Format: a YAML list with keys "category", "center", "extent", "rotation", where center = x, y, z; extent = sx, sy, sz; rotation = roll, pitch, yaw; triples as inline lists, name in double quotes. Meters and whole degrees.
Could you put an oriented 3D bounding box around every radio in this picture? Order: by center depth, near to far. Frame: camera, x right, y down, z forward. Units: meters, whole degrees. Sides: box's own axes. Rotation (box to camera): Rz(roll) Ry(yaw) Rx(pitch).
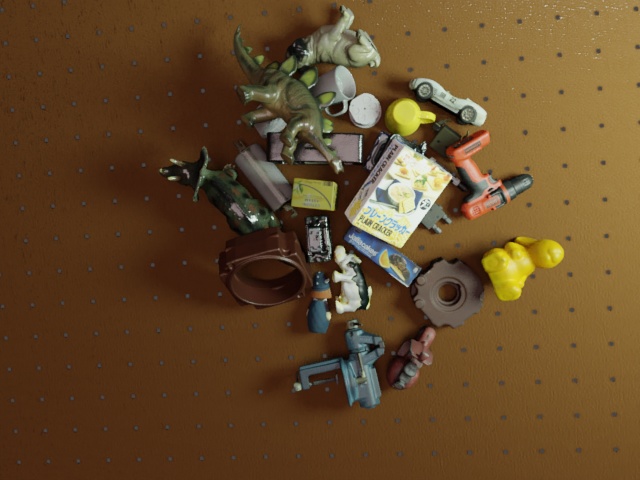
- category: "radio"
  center: [-0.007, -0.218, 1.299]
  extent: [0.230, 0.131, 0.073]
  rotation: [3, 94, 6]

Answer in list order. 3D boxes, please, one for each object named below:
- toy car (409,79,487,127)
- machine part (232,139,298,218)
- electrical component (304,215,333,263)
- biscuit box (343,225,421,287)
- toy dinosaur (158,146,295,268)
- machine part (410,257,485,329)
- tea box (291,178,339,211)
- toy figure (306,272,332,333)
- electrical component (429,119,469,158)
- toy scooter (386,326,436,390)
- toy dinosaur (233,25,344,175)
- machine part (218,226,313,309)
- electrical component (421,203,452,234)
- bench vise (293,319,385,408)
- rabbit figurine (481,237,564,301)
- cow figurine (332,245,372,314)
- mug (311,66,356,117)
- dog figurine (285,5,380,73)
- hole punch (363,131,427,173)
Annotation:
- category: "toy car"
  center: [0.304, -0.331, 1.287]
  extent: [0.202, 0.073, 0.056]
  rotation: [31, 100, 3]
- category: "machine part"
  center: [-0.134, -0.155, 1.345]
  extent: [0.079, 0.079, 0.243]
  rotation: [-39, 89, 7]
- category: "electrical component"
  center: [-0.003, -0.004, 1.311]
  extent: [0.058, 0.134, 0.114]
  rotation: [-6, 91, 6]
- category: "biscuit box"
  center: [0.152, 0.032, 1.332]
  extent: [0.203, 0.063, 0.059]
  rotation: [36, 95, 3]
- category: "toy dinosaur"
  center: [-0.202, -0.079, 1.300]
  extent: [0.405, 0.192, 0.131]
  rotation: [42, 99, 3]
- category: "machine part"
  center: [0.315, 0.130, 1.324]
  extent: [0.179, 0.056, 0.179]
  rotation: [0, 93, 5]
- category: "tea box"
  center: [-0.008, -0.107, 1.287]
  extent: [0.098, 0.169, 0.068]
  rotation: [6, 94, 7]
- category: "toy figure"
  center: [-0.002, 0.157, 1.360]
  extent: [0.064, 0.058, 0.154]
  rotation: [5, 89, 0]
- category: "electrical component"
  center: [0.314, -0.246, 1.309]
  extent: [0.102, 0.045, 0.078]
  rotation: [32, 125, 6]
- category: "toy scooter"
  center: [0.225, 0.296, 1.305]
  extent: [0.075, 0.135, 0.184]
  rotation: [32, 98, 1]
- category: "toy dinosaur"
  center: [-0.090, -0.327, 1.226]
  extent: [0.198, 0.105, 0.471]
  rotation: [-35, 75, -25]
- category: "machine part"
  center: [-0.129, 0.074, 1.298]
  extent: [0.202, 0.087, 0.200]
  rotation: [-17, 135, 7]
- category: "electrical component"
  center: [0.277, -0.061, 1.333]
  extent: [0.094, 0.021, 0.063]
  rotation: [45, 96, 3]
- category: "bench vise"
  center: [0.048, 0.316, 1.333]
  extent: [0.241, 0.129, 0.223]
  rotation: [-12, 94, 0]
- category: "rabbit figurine"
  center: [0.481, 0.052, 1.251]
  extent: [0.173, 0.162, 0.122]
  rotation: [-27, 89, 29]
- category: "cow figurine"
  center: [0.079, 0.095, 1.341]
  extent: [0.098, 0.068, 0.167]
  rotation: [-3, 97, 1]
- category: "mug"
  center: [0.026, -0.353, 1.308]
  extent: [0.107, 0.081, 0.109]
  rotation: [-11, 96, 39]
- category: "dog figurine"
  center: [0.029, -0.447, 1.309]
  extent: [0.190, 0.121, 0.172]
  rotation: [-36, 86, 21]
- category: "hole punch"
  center: [0.178, -0.196, 1.313]
  extent: [0.115, 0.092, 0.142]
  rotation: [25, 94, -26]
